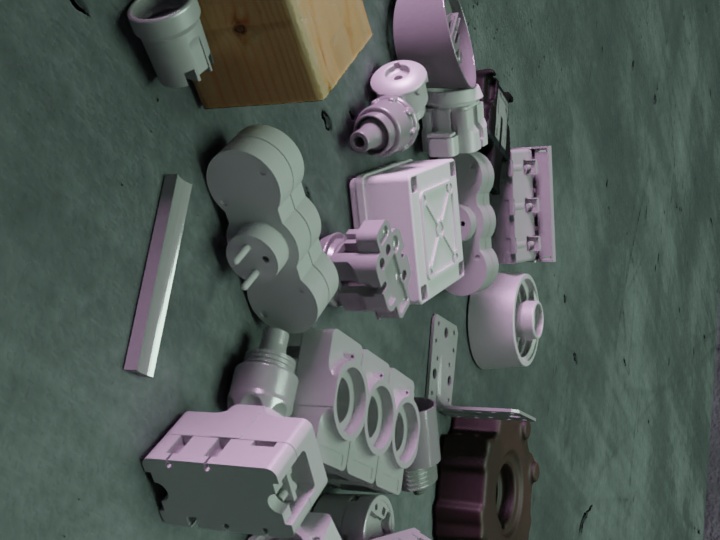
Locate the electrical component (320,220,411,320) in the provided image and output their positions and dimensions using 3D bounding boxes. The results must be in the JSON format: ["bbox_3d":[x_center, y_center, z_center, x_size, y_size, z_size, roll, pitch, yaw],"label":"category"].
[{"bbox_3d":[0.000,0.000,0.817,0.058,0.057,0.078,-59,141,-47],"label":"electrical component"}]

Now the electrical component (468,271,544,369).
[{"bbox_3d":[0.161,0.053,1.147,0.108,0.060,0.108,0,90,-65],"label":"electrical component"}]

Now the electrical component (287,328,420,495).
[{"bbox_3d":[-0.013,0.106,0.783,0.150,0.062,0.089,40,54,-58],"label":"electrical component"}]

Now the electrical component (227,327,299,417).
[{"bbox_3d":[-0.061,0.069,0.705,0.043,0.043,0.062,50,45,-53],"label":"electrical component"}]

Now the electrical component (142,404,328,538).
[{"bbox_3d":[-0.071,0.116,0.631,0.055,0.089,0.050,-51,134,-53],"label":"electrical component"}]

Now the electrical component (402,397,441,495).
[{"bbox_3d":[0.048,0.155,0.929,0.043,0.043,0.081,-28,115,-61],"label":"electrical component"}]

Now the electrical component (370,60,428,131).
[{"bbox_3d":[0.037,-0.143,0.914,0.062,0.048,0.048,74,29,-45],"label":"electrical component"}]

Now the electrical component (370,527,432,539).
[{"bbox_3d":[0.016,0.271,0.775,0.089,0.062,0.150,14,102,-64],"label":"electrical component"}]

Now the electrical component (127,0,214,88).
[{"bbox_3d":[-0.107,-0.133,0.618,0.046,0.040,0.040,73,30,-41],"label":"electrical component"}]

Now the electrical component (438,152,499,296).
[{"bbox_3d":[0.093,-0.044,1.017,0.074,0.052,0.138,-12,100,-64],"label":"electrical component"}]

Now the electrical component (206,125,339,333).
[{"bbox_3d":[-0.062,-0.016,0.693,0.073,0.052,0.138,-56,137,-49],"label":"electrical component"}]

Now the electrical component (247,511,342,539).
[{"bbox_3d":[-0.049,0.209,0.719,0.089,0.050,0.055,-64,144,-43],"label":"electrical component"}]

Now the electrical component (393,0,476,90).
[{"bbox_3d":[0.071,-0.209,0.960,0.099,0.064,0.099,2,88,-64],"label":"electrical component"}]

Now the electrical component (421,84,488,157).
[{"bbox_3d":[0.087,-0.142,1.001,0.078,0.058,0.057,-37,125,-58],"label":"electrical component"}]

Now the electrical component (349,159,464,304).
[{"bbox_3d":[0.042,-0.034,0.906,0.109,0.056,0.108,-28,115,-62],"label":"electrical component"}]

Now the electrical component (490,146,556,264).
[{"bbox_3d":[0.164,-0.069,1.143,0.063,0.079,0.121,-9,98,-44],"label":"electrical component"}]

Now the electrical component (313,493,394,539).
[{"bbox_3d":[-0.006,0.196,0.812,0.055,0.047,0.055,-1,90,-64],"label":"electrical component"}]

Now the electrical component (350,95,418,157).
[{"bbox_3d":[0.015,-0.111,0.866,0.062,0.048,0.048,-37,122,-51],"label":"electrical component"}]
